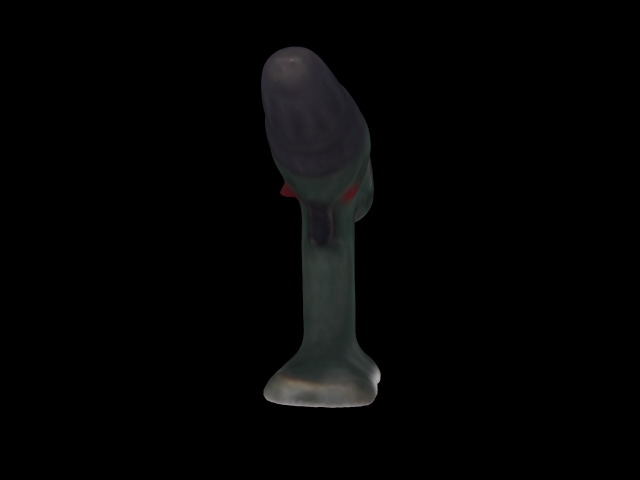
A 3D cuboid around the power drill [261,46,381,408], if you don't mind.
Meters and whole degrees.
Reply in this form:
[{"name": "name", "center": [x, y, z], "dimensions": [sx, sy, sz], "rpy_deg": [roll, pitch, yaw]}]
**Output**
[{"name": "power drill", "center": [0.004, 0.001, 0.400], "dimensions": [0.075, 0.208, 0.230], "rpy_deg": [0, 0, 8]}]
